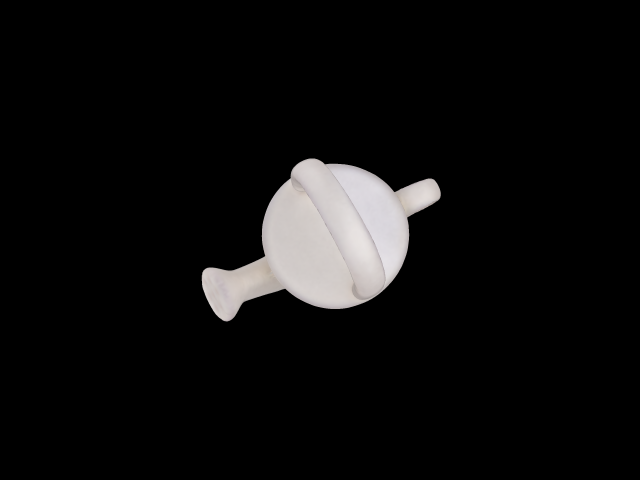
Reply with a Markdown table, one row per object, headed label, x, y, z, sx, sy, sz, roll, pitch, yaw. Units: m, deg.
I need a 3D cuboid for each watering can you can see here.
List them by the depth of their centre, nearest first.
| label | x | y | z | sx | sy | sz | roll | pitch | yaw |
| --- | --- | --- | --- | --- | --- | --- | --- | --- | --- |
| watering can | 0.005 | 0.003 | 0.400 | 0.101 | 0.194 | 0.173 | 41 | 87 | 3 |
